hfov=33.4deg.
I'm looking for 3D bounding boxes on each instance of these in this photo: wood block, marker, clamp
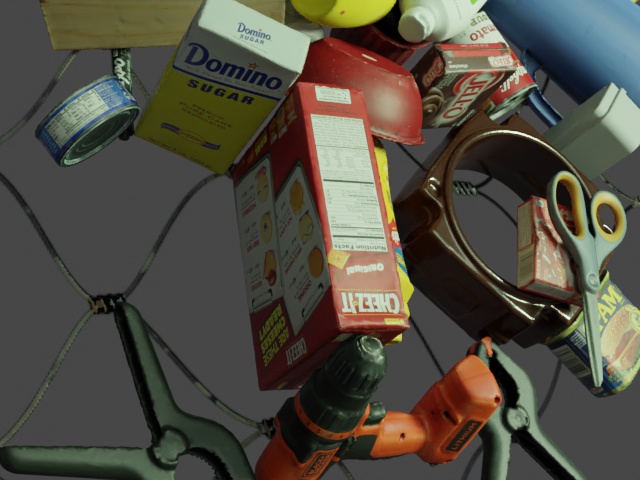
[{"bbox_3d":[-0.136,-0.231,0.941,0.206,0.090,0.091,-3,67,-5],"label":"wood block"},{"bbox_3d":[-0.179,-0.144,0.964,0.020,0.020,0.121,5,65,-26],"label":"marker"},{"bbox_3d":[-0.132,0.169,0.827,0.210,0.036,0.164,44,55,-2],"label":"clamp"},{"bbox_3d":[0.167,0.176,0.979,0.120,0.039,0.171,-15,71,-38],"label":"clamp"}]

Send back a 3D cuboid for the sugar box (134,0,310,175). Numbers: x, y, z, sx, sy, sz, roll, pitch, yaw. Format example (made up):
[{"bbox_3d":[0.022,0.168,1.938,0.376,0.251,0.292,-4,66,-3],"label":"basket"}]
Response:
[{"bbox_3d":[-0.087,-0.128,0.906,0.093,0.176,0.048,23,59,-15],"label":"sugar box"}]

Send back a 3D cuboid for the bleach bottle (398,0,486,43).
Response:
[{"bbox_3d":[0.136,-0.280,1.060,0.102,0.068,0.250,56,47,-24],"label":"bleach bottle"}]

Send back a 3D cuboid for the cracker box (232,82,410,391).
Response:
[{"bbox_3d":[-0.006,0.001,0.896,0.072,0.164,0.214,1,66,-26],"label":"cracker box"}]

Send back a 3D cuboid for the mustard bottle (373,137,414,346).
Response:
[{"bbox_3d":[0.046,0.002,0.968,0.058,0.096,0.191,-12,70,7],"label":"mustard bottle"}]

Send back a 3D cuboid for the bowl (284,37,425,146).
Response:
[{"bbox_3d":[0.035,-0.147,0.998,0.162,0.055,0.162,22,17,-7],"label":"bowl"}]

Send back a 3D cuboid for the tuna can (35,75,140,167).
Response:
[{"bbox_3d":[-0.194,-0.099,0.893,0.086,0.086,0.034,-37,88,-35],"label":"tuna can"}]

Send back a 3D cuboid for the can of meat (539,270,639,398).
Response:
[{"bbox_3d":[0.280,0.095,1.066,0.084,0.058,0.102,46,55,-4],"label":"can of meat"}]

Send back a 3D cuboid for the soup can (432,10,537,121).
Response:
[{"bbox_3d":[0.175,-0.185,1.139,0.068,0.069,0.102,-28,81,-35],"label":"soup can"}]

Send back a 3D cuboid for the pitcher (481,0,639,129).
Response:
[{"bbox_3d":[0.290,-0.217,1.188,0.243,0.145,0.149,39,42,-1],"label":"pitcher"}]

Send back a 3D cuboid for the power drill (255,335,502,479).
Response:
[{"bbox_3d":[0.054,0.137,0.863,0.187,0.185,0.057,0,48,-35],"label":"power drill"}]

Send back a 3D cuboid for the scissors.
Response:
[{"bbox_3d":[0.256,0.031,0.968,0.096,0.016,0.202,-2,70,-30],"label":"scissors"}]

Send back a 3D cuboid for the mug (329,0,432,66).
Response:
[{"bbox_3d":[0.070,-0.217,1.090,0.117,0.082,0.093,-27,81,-35],"label":"mug"}]

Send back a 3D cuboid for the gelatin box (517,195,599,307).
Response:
[{"bbox_3d":[0.220,0.010,0.987,0.073,0.030,0.089,17,61,-21],"label":"gelatin box"}]

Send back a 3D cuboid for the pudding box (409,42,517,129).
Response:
[{"bbox_3d":[0.129,-0.153,1.070,0.089,0.114,0.039,-6,70,-30],"label":"pudding box"}]
